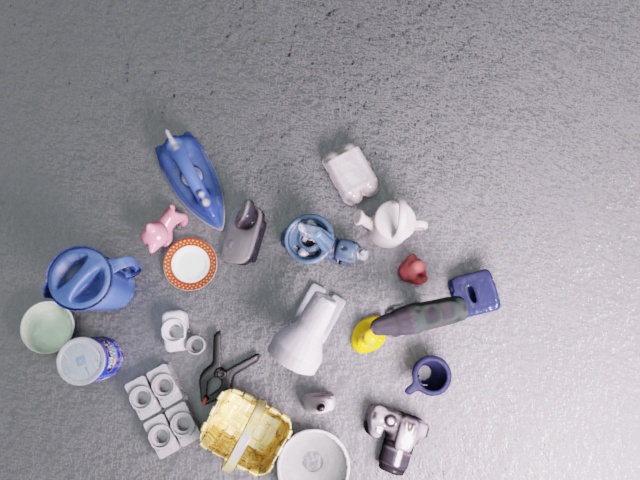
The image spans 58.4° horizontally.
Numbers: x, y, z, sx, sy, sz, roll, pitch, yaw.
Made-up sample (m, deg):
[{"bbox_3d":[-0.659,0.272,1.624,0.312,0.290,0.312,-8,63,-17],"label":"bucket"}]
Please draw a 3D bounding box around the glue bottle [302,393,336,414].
[{"bbox_3d":[0.000,0.370,1.289,0.078,0.173,0.037,-6,81,-4],"label":"glue bottle"}]

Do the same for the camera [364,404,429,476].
[{"bbox_3d":[0.168,0.464,1.321,0.143,0.101,0.137,18,80,0],"label":"camera"}]

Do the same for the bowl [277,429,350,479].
[{"bbox_3d":[-0.016,0.515,1.315,0.167,0.074,0.167,1,81,-3],"label":"bowl"}]

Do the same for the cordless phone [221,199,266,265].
[{"bbox_3d":[-0.182,-0.020,1.335,0.094,0.185,0.148,11,80,-1],"label":"cordless phone"}]

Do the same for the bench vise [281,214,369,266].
[{"bbox_3d":[0.012,-0.007,1.327,0.207,0.219,0.121,-2,81,-4],"label":"bench vise"}]

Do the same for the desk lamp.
[{"bbox_3d":[-0.024,0.195,1.296,0.118,0.213,0.203,28,80,2],"label":"desk lamp"}]

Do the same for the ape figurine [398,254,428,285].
[{"bbox_3d":[0.231,0.070,1.394,0.076,0.092,0.078,-5,81,-4],"label":"ape figurine"}]

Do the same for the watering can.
[{"bbox_3d":[0.168,-0.042,1.356,0.173,0.194,0.101,-17,82,-6],"label":"watering can"}]

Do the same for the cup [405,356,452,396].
[{"bbox_3d":[0.244,0.326,1.352,0.118,0.095,0.091,-33,84,-8],"label":"cup"}]

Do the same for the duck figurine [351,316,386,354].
[{"bbox_3d":[0.122,0.225,1.365,0.104,0.086,0.077,-43,86,-9],"label":"duck figurine"}]

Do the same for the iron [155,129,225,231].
[{"bbox_3d":[-0.301,-0.145,1.370,0.119,0.141,0.258,-30,84,-7],"label":"iron"}]

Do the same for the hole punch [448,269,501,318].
[{"bbox_3d":[0.373,0.134,1.393,0.101,0.091,0.109,-15,82,-6],"label":"hole punch"}]

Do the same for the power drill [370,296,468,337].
[{"bbox_3d":[0.214,0.182,1.315,0.229,0.208,0.075,-13,82,-5],"label":"power drill"}]

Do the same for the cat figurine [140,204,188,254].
[{"bbox_3d":[-0.377,-0.030,1.358,0.067,0.117,0.128,31,80,2],"label":"cat figurine"}]

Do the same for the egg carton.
[{"bbox_3d":[0.078,-0.166,1.433,0.107,0.069,0.150,-29,84,-8],"label":"egg carton"}]
